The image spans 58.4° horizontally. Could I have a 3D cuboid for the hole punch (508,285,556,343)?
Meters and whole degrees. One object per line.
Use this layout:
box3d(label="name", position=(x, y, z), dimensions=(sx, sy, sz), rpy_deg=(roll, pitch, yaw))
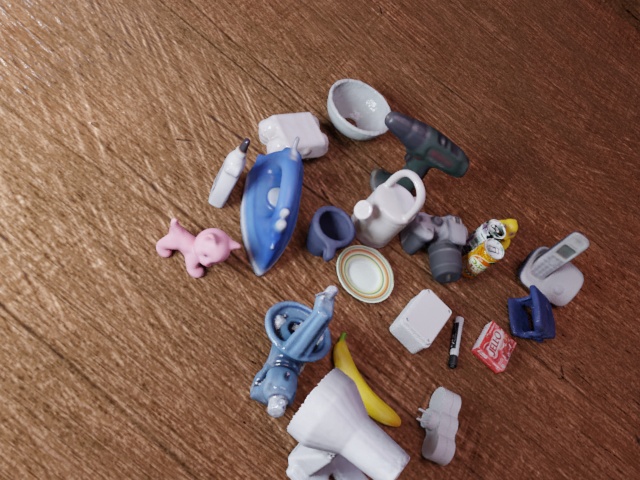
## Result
box3d(label="hole punch", position=(0.492, 0.166, 1.293), dimensions=(0.101, 0.091, 0.108), rpy_deg=(16, 55, -19))

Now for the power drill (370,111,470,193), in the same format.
box3d(label="power drill", position=(0.200, -0.174, 1.263), dimensions=(0.230, 0.208, 0.075), rpy_deg=(17, 55, -19))

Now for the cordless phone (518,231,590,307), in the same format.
box3d(label="cordless phone", position=(0.574, 0.064, 1.339), dimensions=(0.148, 0.184, 0.094), rpy_deg=(32, 52, -8))

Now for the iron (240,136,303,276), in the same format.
box3d(label="iron", position=(-0.077, -0.071, 1.093), dimensions=(0.119, 0.141, 0.258), rpy_deg=(16, 56, -19))

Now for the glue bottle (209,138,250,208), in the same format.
box3d(label="glue bottle", position=(-0.162, -0.133, 1.064), dimensions=(0.037, 0.173, 0.078), rpy_deg=(22, 54, -15))

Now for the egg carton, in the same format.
box3d(label="egg carton", position=(-0.056, -0.220, 1.240), dimensions=(0.151, 0.069, 0.107), rpy_deg=(-15, 70, -34))

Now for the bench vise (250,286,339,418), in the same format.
box3d(label="bench vise", position=(-0.026, 0.175, 0.923), dimensions=(0.122, 0.219, 0.207), rpy_deg=(9, 58, -24))

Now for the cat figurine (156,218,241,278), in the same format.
box3d(label="cat figurine", position=(-0.208, 0.005, 0.992), dimensions=(0.128, 0.117, 0.067), rpy_deg=(33, 52, -7))

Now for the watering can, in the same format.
box3d(label="watering can", position=(0.145, -0.066, 1.177), dimensions=(0.101, 0.193, 0.173), rpy_deg=(47, 51, 4))

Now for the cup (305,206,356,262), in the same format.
box3d(label="cup", position=(0.010, 0.004, 1.126), dimensions=(0.092, 0.094, 0.118), rpy_deg=(19, 55, -18))

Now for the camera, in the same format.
box3d(label="camera", position=(0.263, 0.016, 1.253), dimensions=(0.143, 0.100, 0.137), rpy_deg=(12, 57, -22))

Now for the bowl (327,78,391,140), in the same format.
box3d(label="bowl", position=(0.083, -0.296, 1.358), dimensions=(0.168, 0.074, 0.167), rpy_deg=(14, 56, -21))

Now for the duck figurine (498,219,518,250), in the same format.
box3d(label="duck figurine", position=(0.442, -0.021, 1.382), dimensions=(0.077, 0.086, 0.105), rpy_deg=(44, 51, 2))

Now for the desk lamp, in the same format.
box3d(label="desk lamp", position=(0.032, 0.315, 0.874), dimensions=(0.203, 0.213, 0.118), rpy_deg=(47, 51, 4))
